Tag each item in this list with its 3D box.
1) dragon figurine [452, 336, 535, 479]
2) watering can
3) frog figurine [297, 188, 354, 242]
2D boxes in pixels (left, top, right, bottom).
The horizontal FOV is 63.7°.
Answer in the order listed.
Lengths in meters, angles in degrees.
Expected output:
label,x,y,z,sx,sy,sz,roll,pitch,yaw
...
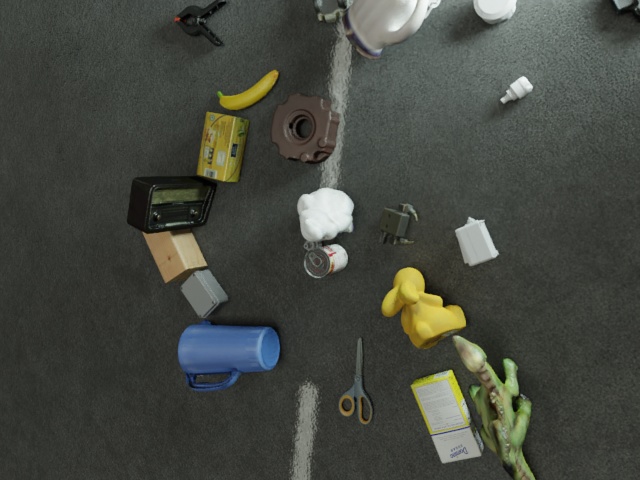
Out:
label,x,y,z,sx,sy,sz,roll,pitch,yaw
dragon figurine,0.347,0.373,0.977,0.121,0.243,0.413,-23,80,21
watering can,0.137,-0.541,1.105,0.220,0.103,0.355,-40,49,45
frog figurine,0.004,-0.059,1.172,0.138,0.160,0.121,34,106,20
